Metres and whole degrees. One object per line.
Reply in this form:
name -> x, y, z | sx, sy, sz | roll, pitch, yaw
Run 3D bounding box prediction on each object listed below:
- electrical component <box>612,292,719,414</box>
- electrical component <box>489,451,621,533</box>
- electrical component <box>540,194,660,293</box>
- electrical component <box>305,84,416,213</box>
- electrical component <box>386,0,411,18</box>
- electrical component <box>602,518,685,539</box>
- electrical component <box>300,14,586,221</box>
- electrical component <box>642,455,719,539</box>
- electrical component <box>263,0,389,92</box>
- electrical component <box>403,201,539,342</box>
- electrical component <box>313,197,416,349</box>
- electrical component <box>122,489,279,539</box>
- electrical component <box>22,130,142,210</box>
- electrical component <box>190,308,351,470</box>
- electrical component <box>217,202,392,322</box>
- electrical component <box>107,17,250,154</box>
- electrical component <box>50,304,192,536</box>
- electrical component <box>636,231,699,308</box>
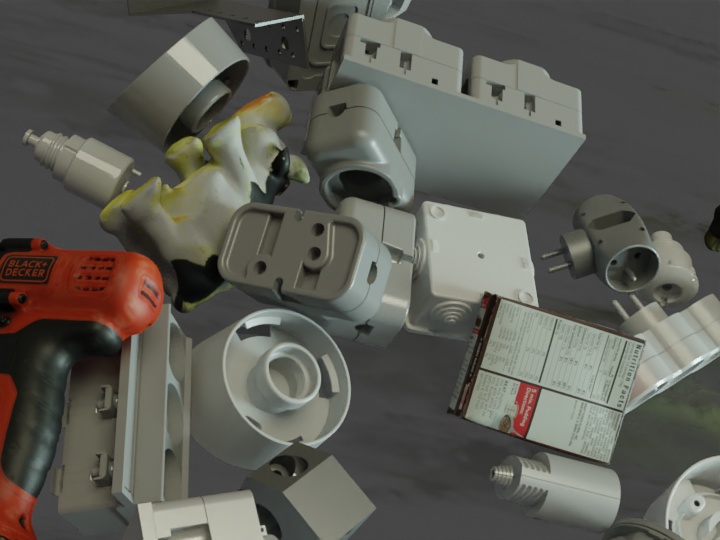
electrical component -> 0.218, 0.049, 0.803 | 0.138, 0.052, 0.073 | -22, 68, -33
electrical component -> 0.124, 0.142, 0.704 | 0.081, 0.043, 0.043 | 16, 52, -12
electrical component -> 0.180, -0.016, 0.833 | 0.079, 0.043, 0.077 | -17, 35, 1
electrical component -> 0.002, -0.078, 0.772 | 0.054, 0.095, 0.059 | -10, 51, 21
electrical component -> 0.003, -0.259, 0.928 | 0.089, 0.050, 0.056 | 42, 52, 9
electrical component -> 0.177, 0.198, 0.665 | 0.080, 0.080, 0.051 | 44, 57, 10
electrical component -> 0.062, -0.115, 0.817 | 0.186, 0.105, 0.060 | 16, 52, -12
electrical component -> 0.240, 0.179, 0.714 | 0.099, 0.064, 0.099 | 11, 54, -16
electrical component -> -0.027, -0.201, 0.831 | 0.078, 0.113, 0.057 | -8, 42, -28
electrical component -> 0.078, 0.002, 0.781 | 0.100, 0.048, 0.099 | 10, 53, -18
electrical component -> 0.000, 0.000, 0.744 | 0.059, 0.053, 0.095 | 16, 53, -13
electrical component -> -0.082, 0.178, 0.522 | 0.062, 0.150, 0.089 | -3, 58, -24
electrical component -> -0.189, -0.071, 0.721 | 0.078, 0.040, 0.040 | 27, 51, -4
electrical component -> -0.058, 0.074, 0.676 | 0.099, 0.064, 0.099 | 17, 56, -28
electrical component -> -0.032, -0.003, 0.675 | 0.095, 0.059, 0.053 | 10, 75, 25
electrical component -> -0.127, -0.132, 0.757 | 0.064, 0.099, 0.099 | 43, 51, 1
electrical component -> -0.134, 0.086, 0.616 | 0.063, 0.078, 0.121 | -9, 56, 6
electrical component -> 0.242, -0.004, 0.857 | 0.048, 0.048, 0.062 | 18, 45, -10
